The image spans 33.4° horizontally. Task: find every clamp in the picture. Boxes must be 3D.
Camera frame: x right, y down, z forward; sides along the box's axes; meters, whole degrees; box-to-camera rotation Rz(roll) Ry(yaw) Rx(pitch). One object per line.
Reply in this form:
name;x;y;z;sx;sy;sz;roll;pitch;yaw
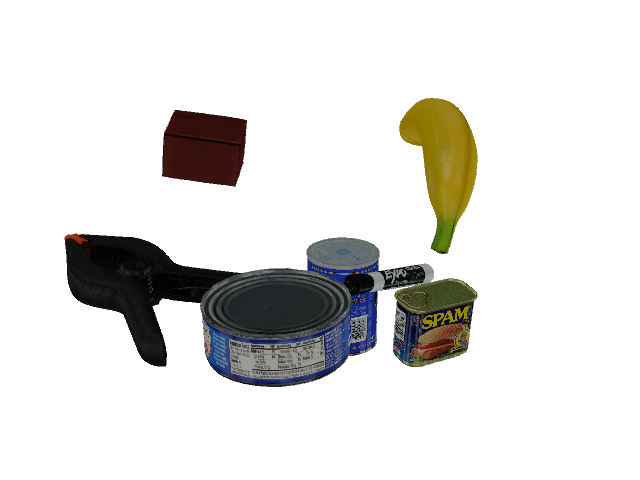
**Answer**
clamp;-0.123;0.031;0.800;0.120;0.039;0.172;-16;35;-40

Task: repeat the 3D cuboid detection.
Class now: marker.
marker;0.061;0.035;0.950;0.020;0.020;0.120;0;4;39

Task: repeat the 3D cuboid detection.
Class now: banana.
banana;0.083;-0.068;0.783;0.037;0.070;0.198;26;26;-14

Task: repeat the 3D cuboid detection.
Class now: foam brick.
foam brick;-0.116;-0.094;1.077;0.078;0.051;0.053;8;34;1

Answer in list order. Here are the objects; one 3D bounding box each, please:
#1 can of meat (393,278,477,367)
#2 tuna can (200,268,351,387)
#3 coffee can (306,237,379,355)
can of meat;0.140;0.103;1.328;0.101;0.084;0.057;-11;30;-26
tuna can;-0.024;0.048;0.607;0.086;0.034;0.086;-2;23;0
coffee can;0.031;0.079;1.516;0.103;0.140;0.103;0;22;0
